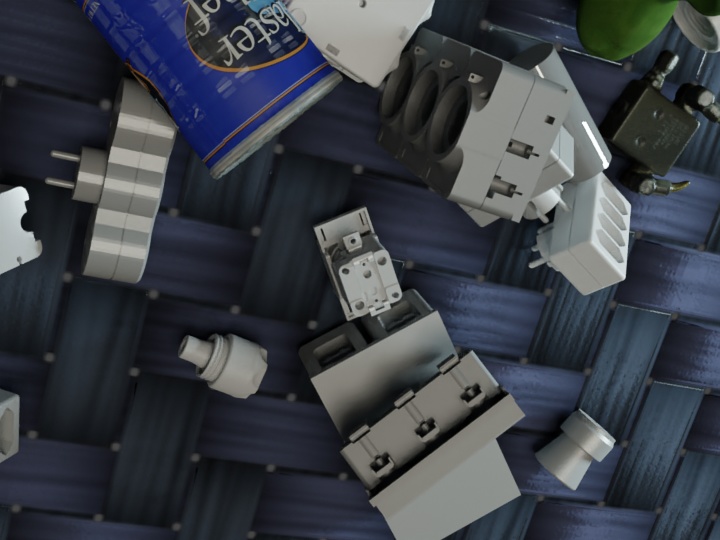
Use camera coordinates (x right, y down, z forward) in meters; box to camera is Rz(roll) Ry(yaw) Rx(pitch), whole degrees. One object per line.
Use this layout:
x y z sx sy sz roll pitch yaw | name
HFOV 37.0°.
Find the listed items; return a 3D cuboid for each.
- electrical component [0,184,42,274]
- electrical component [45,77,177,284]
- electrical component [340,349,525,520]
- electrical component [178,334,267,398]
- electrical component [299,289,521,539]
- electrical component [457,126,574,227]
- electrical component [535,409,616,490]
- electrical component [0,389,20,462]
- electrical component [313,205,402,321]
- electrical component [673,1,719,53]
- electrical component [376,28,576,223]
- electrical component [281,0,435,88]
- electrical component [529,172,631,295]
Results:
-0.263 -0.020 0.694 0.089 0.056 0.050 -32 122 -43 | electrical component
-0.172 -0.062 0.722 0.074 0.052 0.138 11 106 -20 | electrical component
0.049 0.115 0.776 0.121 0.078 0.063 -37 87 0 | electrical component
-0.103 0.067 0.796 0.062 0.043 0.043 24 102 -21 | electrical component
0.039 0.119 0.849 0.105 0.060 0.186 -28 115 -5 | electrical component
0.124 -0.063 0.792 0.083 0.047 0.076 -30 121 32 | electrical component
0.183 0.152 0.912 0.045 0.045 0.055 38 96 -25 | electrical component
-0.294 0.112 0.746 0.076 0.083 0.047 14 110 19 | electrical component
0.000 0.000 0.790 0.042 0.063 0.081 -23 115 -6 | electrical component
0.270 -0.199 0.798 0.057 0.058 0.078 -38 116 -3 | electrical component
0.068 -0.103 0.723 0.062 0.150 0.089 16 105 -23 | electrical component
-0.004 -0.182 0.728 0.100 0.048 0.099 30 99 -24 | electrical component
0.162 -0.023 0.829 0.076 0.083 0.047 -26 123 37 | electrical component
